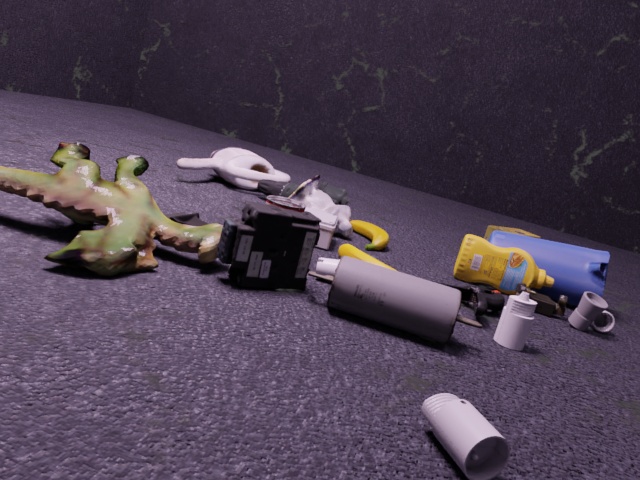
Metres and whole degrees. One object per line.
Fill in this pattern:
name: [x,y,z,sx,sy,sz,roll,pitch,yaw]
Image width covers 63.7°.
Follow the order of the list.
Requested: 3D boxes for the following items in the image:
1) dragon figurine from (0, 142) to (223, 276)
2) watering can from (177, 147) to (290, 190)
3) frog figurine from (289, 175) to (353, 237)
dragon figurine: [-0.311,-0.035,0.697,0.410,0.120,0.247,7,23,-27]
watering can: [-0.254,-0.209,1.461,0.347,0.103,0.227,7,14,-32]
frog figurine: [0.004,-0.060,1.201,0.159,0.122,0.137,52,5,1]
